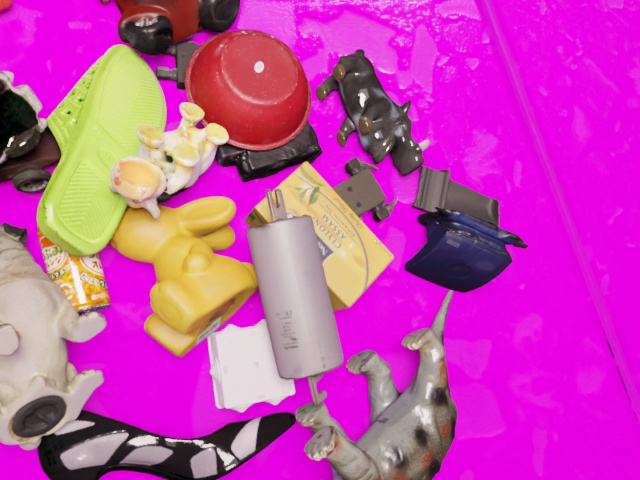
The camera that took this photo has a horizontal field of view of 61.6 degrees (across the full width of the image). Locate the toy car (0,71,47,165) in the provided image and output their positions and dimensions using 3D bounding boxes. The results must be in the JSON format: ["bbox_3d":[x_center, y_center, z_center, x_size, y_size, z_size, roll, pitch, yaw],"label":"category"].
[{"bbox_3d":[-0.346,-0.081,0.497,0.202,0.056,0.073,-53,137,-31],"label":"toy car"}]

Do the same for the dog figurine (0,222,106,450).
[{"bbox_3d":[-0.311,0.090,0.537,0.121,0.191,0.172,12,106,-50],"label":"dog figurine"}]

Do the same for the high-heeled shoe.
[{"bbox_3d":[-0.161,0.199,0.576,0.249,0.086,0.145,-22,73,-23],"label":"high-heeled shoe"}]

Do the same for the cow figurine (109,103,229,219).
[{"bbox_3d":[-0.174,-0.076,0.584,0.068,0.098,0.167,37,38,-2],"label":"cow figurine"}]

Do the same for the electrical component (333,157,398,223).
[{"bbox_3d":[0.060,-0.061,0.739,0.078,0.045,0.102,-36,89,5],"label":"electrical component"}]

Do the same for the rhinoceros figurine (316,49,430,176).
[{"bbox_3d":[0.077,-0.174,0.759,0.112,0.073,0.190,-30,88,-34],"label":"rhinoceros figurine"}]

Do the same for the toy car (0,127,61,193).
[{"bbox_3d":[-0.383,-0.077,0.570,0.202,0.053,0.089,-17,74,-19],"label":"toy car"}]

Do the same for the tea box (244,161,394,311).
[{"bbox_3d":[-0.001,-0.002,0.687,0.169,0.068,0.098,46,66,-6],"label":"tea box"}]

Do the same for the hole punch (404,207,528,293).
[{"bbox_3d":[0.189,0.016,0.733,0.142,0.116,0.092,24,79,-13],"label":"hole punch"}]

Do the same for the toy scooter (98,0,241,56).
[{"bbox_3d":[-0.199,-0.301,0.678,0.135,0.075,0.184,32,51,19],"label":"toy scooter"}]

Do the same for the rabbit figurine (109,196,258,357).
[{"bbox_3d":[-0.157,0.016,0.604,0.173,0.121,0.162,39,63,13],"label":"rabbit figurine"}]

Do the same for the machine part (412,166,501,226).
[{"bbox_3d":[0.204,-0.059,0.794,0.139,0.039,0.084,19,67,-14],"label":"machine part"}]

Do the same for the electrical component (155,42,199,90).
[{"bbox_3d":[-0.167,-0.228,0.702,0.094,0.021,0.063,1,77,-21],"label":"electrical component"}]

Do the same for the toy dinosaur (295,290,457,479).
[{"bbox_3d":[0.089,0.240,0.644,0.405,0.131,0.192,-34,103,-28],"label":"toy dinosaur"}]

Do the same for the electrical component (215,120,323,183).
[{"bbox_3d":[-0.078,-0.141,0.697,0.134,0.058,0.115,-20,83,-24],"label":"electrical component"}]

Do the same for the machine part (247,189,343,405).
[{"bbox_3d":[-0.028,0.062,0.595,0.079,0.079,0.243,-11,89,-22],"label":"machine part"}]
